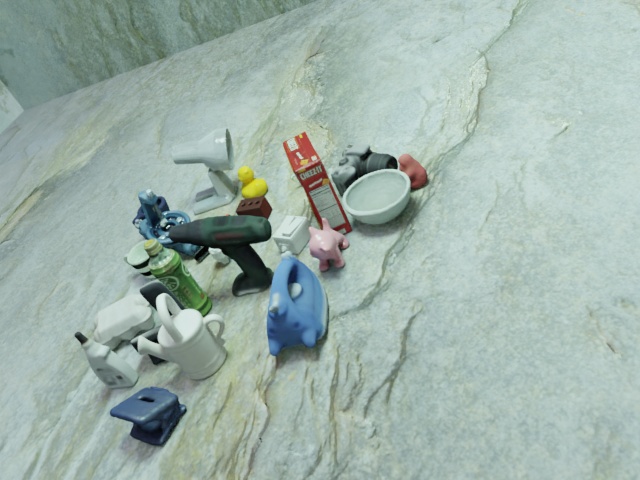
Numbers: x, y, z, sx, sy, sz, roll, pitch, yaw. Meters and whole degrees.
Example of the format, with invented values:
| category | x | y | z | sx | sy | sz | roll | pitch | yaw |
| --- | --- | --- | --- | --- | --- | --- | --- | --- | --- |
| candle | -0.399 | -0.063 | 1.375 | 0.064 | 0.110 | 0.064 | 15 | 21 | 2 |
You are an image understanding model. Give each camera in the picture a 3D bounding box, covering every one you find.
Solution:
| category | x | y | z | sx | sy | sz | roll | pitch | yaw |
| --- | --- | --- | --- | --- | --- | --- | --- | --- | --- |
| camera | 0.118 | -0.186 | 1.462 | 0.136 | 0.101 | 0.143 | 11 | 50 | 40 |

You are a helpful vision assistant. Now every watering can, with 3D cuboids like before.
| category | x | y | z | sx | sy | sz | roll | pitch | yaw |
| --- | --- | --- | --- | --- | --- | --- | --- | --- | --- |
| watering can | -0.284 | 0.193 | 1.161 | 0.173 | 0.194 | 0.100 | -38 | 37 | -15 |

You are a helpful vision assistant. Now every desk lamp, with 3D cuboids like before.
| category | x | y | z | sx | sy | sz | roll | pitch | yaw |
| --- | --- | --- | --- | --- | --- | --- | --- | --- | --- |
| desk lamp | -0.320 | -0.206 | 1.661 | 0.203 | 0.214 | 0.118 | -19 | 37 | 11 |

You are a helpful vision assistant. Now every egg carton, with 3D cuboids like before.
| category | x | y | z | sx | sy | sz | roll | pitch | yaw |
| --- | --- | --- | --- | --- | --- | --- | --- | --- | --- |
| egg carton | -0.473 | 0.195 | 1.382 | 0.150 | 0.070 | 0.107 | -30 | 36 | -4 |

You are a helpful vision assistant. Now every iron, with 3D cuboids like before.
| category | x | y | z | sx | sy | sz | roll | pitch | yaw |
| --- | --- | --- | --- | --- | --- | --- | --- | --- | --- |
| iron | -0.060 | 0.105 | 1.176 | 0.118 | 0.142 | 0.258 | -15 | 37 | 15 |

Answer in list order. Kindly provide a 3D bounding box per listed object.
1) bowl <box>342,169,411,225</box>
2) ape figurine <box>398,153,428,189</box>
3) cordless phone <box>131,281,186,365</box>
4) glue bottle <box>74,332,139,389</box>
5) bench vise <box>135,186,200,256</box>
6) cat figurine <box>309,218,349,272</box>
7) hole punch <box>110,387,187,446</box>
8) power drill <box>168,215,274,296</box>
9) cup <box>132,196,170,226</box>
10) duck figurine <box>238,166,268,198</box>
| category | x | y | z | sx | sy | sz | roll | pitch | yaw |
| --- | --- | --- | --- | --- | --- | --- | --- | --- | --- |
| bowl | 0.141 | -0.089 | 1.349 | 0.167 | 0.075 | 0.167 | -17 | 37 | 13 |
| ape figurine | 0.217 | -0.171 | 1.389 | 0.075 | 0.092 | 0.078 | 11 | 50 | 40 |
| cordless phone | -0.358 | 0.169 | 1.244 | 0.147 | 0.185 | 0.094 | -28 | 36 | -2 |
| glue bottle | -0.463 | 0.252 | 1.217 | 0.078 | 0.173 | 0.037 | -11 | 39 | 21 |
| bench vise | -0.443 | -0.043 | 1.530 | 0.206 | 0.220 | 0.121 | -8 | 40 | 24 |
| cat figurine | 0.012 | 0.005 | 1.277 | 0.067 | 0.118 | 0.128 | -12 | 38 | 19 |
| hole punch | -0.334 | 0.329 | 1.113 | 0.108 | 0.091 | 0.101 | 2 | 44 | 33 |
| power drill | -0.201 | 0.029 | 1.301 | 0.229 | 0.209 | 0.075 | -14 | 38 | 17 |
| cup | -0.483 | -0.059 | 1.682 | 0.118 | 0.095 | 0.091 | -44 | 39 | -22 |
| duck figurine | -0.203 | -0.173 | 1.657 | 0.077 | 0.086 | 0.104 | -39 | 38 | -16 |
